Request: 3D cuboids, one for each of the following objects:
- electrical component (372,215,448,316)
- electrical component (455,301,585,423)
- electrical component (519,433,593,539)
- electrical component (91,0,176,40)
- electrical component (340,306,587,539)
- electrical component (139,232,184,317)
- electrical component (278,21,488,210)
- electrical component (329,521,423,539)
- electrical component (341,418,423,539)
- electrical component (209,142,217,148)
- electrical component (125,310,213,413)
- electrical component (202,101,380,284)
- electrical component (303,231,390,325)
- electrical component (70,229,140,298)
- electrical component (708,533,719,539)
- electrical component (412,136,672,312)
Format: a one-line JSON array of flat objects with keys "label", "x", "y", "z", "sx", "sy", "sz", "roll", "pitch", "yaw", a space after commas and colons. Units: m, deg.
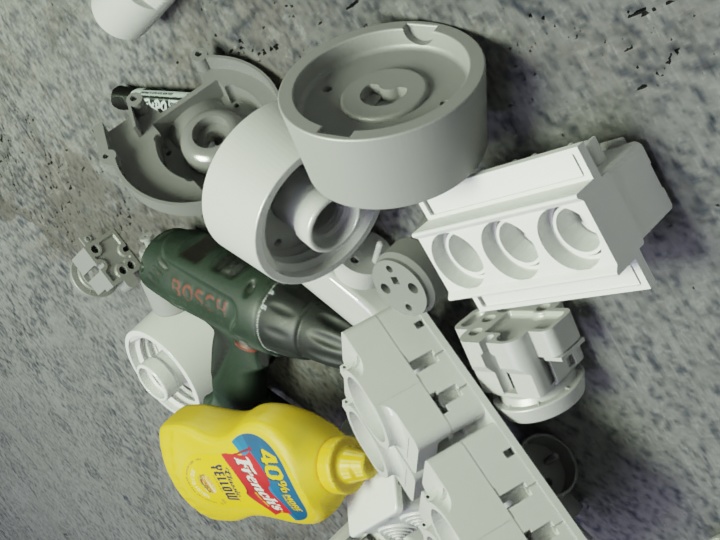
[{"label": "electrical component", "x": 0.040, "y": -0.004, "z": 0.653, "sx": 0.045, "sy": 0.055, "sz": 0.045, "roll": 29, "pitch": 141, "yaw": 26}, {"label": "electrical component", "x": 0.099, "y": 0.053, "z": 0.638, "sx": 0.078, "sy": 0.058, "sz": 0.057, "roll": -2, "pitch": 118, "yaw": 52}, {"label": "electrical component", "x": 0.123, "y": 0.156, "z": 0.724, "sx": 0.079, "sy": 0.043, "sz": 0.077, "roll": 45, "pitch": 147, "yaw": 8}, {"label": "electrical component", "x": -0.141, "y": -0.186, "z": 0.700, "sx": 0.043, "sy": 0.043, "sz": 0.081, "roll": 56, "pitch": 147, "yaw": -8}, {"label": "electrical component", "x": 0.054, "y": 0.122, "z": 0.669, "sx": 0.186, "sy": 0.060, "sz": 0.105, "roll": 56, "pitch": 164, "yaw": 26}, {"label": "electrical component", "x": -0.169, "y": 0.004, "z": 0.921, "sx": 0.040, "sy": 0.040, "sz": 0.078, "roll": 13, "pitch": 132, "yaw": 43}, {"label": "electrical component", "x": 0.016, "y": -0.077, "z": 0.567, "sx": 0.108, "sy": 0.108, "sz": 0.060, "roll": 23, "pitch": 144, "yaw": 35}, {"label": "electrical component", "x": -0.002, "y": 0.236, "z": 0.851, "sx": 0.061, "sy": 0.150, "sz": 0.089, "roll": 47, "pitch": 147, "yaw": 8}, {"label": "electrical component", "x": 0.027, "y": 0.142, "z": 0.782, "sx": 0.099, "sy": 0.048, "sz": 0.099, "roll": 131, "pitch": 139, "yaw": -56}, {"label": "electrical component", "x": -0.119, "y": -0.081, "z": 0.782, "sx": 0.046, "sy": 0.040, "sz": 0.040, "roll": 47, "pitch": 147, "yaw": -4}, {"label": "electrical component", "x": -0.168, "y": 0.086, "z": 0.982, "sx": 0.108, "sy": 0.060, "sz": 0.108, "roll": 31, "pitch": 142, "yaw": 27}, {"label": "electrical component", "x": -0.033, "y": -0.042, "z": 0.645, "sx": 0.060, "sy": 0.108, "sz": 0.108, "roll": 39, "pitch": 147, "yaw": 36}, {"label": "electrical component", "x": 0.000, "y": 0.000, "z": 0.714, "sx": 0.077, "sy": 0.044, "sz": 0.079, "roll": 38, "pitch": 145, "yaw": 17}, {"label": "electrical component", "x": -0.239, "y": -0.002, "z": 0.994, "sx": 0.066, "sy": 0.048, "sz": 0.055, "roll": 54, "pitch": 140, "yaw": -5}, {"label": "electrical component", "x": 0.227, "y": 0.188, "z": 0.635, "sx": 0.065, "sy": 0.044, "sz": 0.044, "roll": 56, "pitch": 147, "yaw": 0}, {"label": "electrical component", "x": 0.094, "y": -0.025, "z": 0.561, "sx": 0.121, "sy": 0.063, "sz": 0.078, "roll": -12, "pitch": 113, "yaw": 54}]
